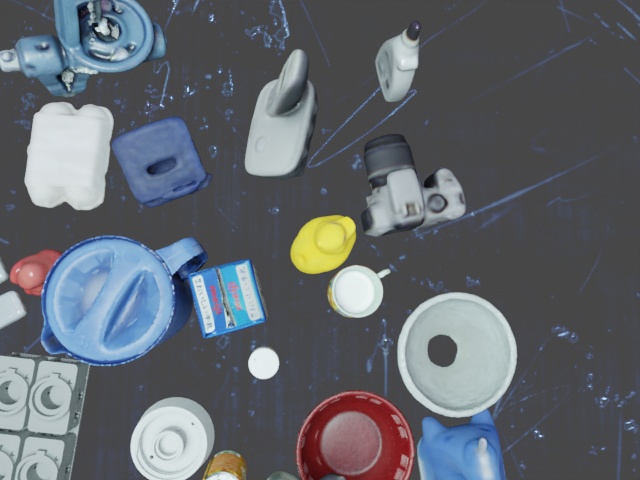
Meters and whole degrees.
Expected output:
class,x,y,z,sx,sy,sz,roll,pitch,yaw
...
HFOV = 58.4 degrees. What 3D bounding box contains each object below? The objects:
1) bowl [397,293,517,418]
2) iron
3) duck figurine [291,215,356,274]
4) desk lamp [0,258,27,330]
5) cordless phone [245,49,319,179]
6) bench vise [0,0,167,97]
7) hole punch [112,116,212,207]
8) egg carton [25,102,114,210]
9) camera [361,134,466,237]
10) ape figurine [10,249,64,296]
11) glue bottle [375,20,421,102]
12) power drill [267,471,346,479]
class,x,y,z,sx,sy,sz,roll,pitch,yaw
bowl,0.184,0.157,0.806,0.167,0.074,0.167,1,84,-5
iron,0.213,0.362,0.752,0.118,0.141,0.258,-10,85,-6
duck figurine,0.007,0.003,0.802,0.104,0.086,0.077,-35,87,-8
desk lamp,-0.506,0.093,0.683,0.203,0.213,0.118,-30,87,-7
cordless phone,-0.050,-0.164,0.766,0.094,0.185,0.148,9,83,-4
bench vise,-0.310,-0.259,0.736,0.207,0.219,0.121,-37,88,-8
hole punch,-0.216,-0.106,0.792,0.109,0.091,0.101,-23,86,-7
egg carton,-0.344,-0.116,0.793,0.107,0.069,0.150,4,83,-4
camera,0.124,-0.084,0.815,0.143,0.100,0.137,-12,85,-6
ape figurine,-0.373,0.047,0.761,0.078,0.092,0.076,38,82,0
glue bottle,0.114,-0.257,0.797,0.037,0.173,0.078,-12,85,-6
power drill,-0.047,0.360,0.696,0.075,0.208,0.230,34,82,0
